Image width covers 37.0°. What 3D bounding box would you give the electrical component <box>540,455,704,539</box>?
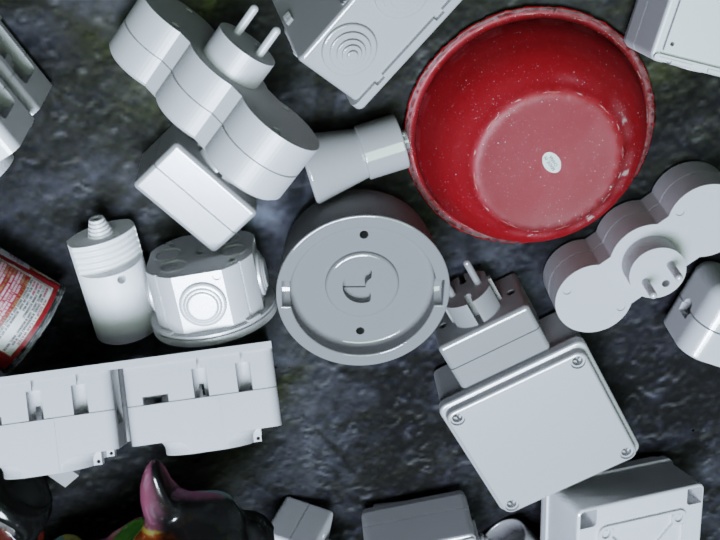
[{"bbox_3d":[0.192,0.203,0.797,0.109,0.056,0.108,-7,108,-19],"label":"electrical component"}]

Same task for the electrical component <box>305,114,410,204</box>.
[{"bbox_3d":[-0.002,-0.071,0.663,0.065,0.044,0.044,-17,119,-1],"label":"electrical component"}]

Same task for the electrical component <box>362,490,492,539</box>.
[{"bbox_3d":[0.053,0.208,0.811,0.096,0.061,0.061,-11,119,2],"label":"electrical component"}]

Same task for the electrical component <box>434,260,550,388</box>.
[{"bbox_3d":[0.078,0.027,0.720,0.066,0.047,0.076,-27,118,10],"label":"electrical component"}]

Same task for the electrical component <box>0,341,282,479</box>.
[{"bbox_3d":[-0.146,0.088,0.685,0.186,0.105,0.060,-7,86,-6],"label":"electrical component"}]

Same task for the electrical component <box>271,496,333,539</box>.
[{"bbox_3d":[-0.032,0.218,0.804,0.077,0.047,0.065,16,119,11],"label":"electrical component"}]

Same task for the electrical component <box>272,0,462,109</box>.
[{"bbox_3d":[0.001,-0.151,0.586,0.048,0.099,0.099,31,113,-35],"label":"electrical component"}]

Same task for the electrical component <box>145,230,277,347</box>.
[{"bbox_3d":[-0.096,0.011,0.679,0.080,0.080,0.051,-9,114,1],"label":"electrical component"}]

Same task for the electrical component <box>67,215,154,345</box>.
[{"bbox_3d":[-0.158,0.002,0.689,0.043,0.043,0.081,-9,119,0],"label":"electrical component"}]

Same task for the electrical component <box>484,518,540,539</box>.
[{"bbox_3d":[0.120,0.247,0.840,0.079,0.044,0.077,-44,115,-5],"label":"electrical component"}]

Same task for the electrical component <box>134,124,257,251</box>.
[{"bbox_3d":[-0.086,-0.065,0.655,0.077,0.047,0.066,-41,114,17],"label":"electrical component"}]

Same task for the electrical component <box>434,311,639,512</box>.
[{"bbox_3d":[0.124,0.100,0.759,0.109,0.056,0.108,-27,118,10],"label":"electrical component"}]

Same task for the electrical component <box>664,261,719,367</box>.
[{"bbox_3d":[0.267,0.034,0.736,0.095,0.053,0.059,18,116,-14],"label":"electrical component"}]

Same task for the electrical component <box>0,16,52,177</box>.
[{"bbox_3d":[-0.271,-0.058,0.610,0.186,0.105,0.060,-29,117,11],"label":"electrical component"}]

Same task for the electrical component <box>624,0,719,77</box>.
[{"bbox_3d":[0.200,-0.165,0.619,0.062,0.061,0.096,11,110,-11],"label":"electrical component"}]

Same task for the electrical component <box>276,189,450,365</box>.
[{"bbox_3d":[0.000,0.000,0.691,0.108,0.060,0.108,-2,119,-4],"label":"electrical component"}]

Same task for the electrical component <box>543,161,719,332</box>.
[{"bbox_3d":[0.187,-0.007,0.695,0.138,0.073,0.052,-37,116,15],"label":"electrical component"}]

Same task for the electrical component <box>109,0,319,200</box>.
[{"bbox_3d":[-0.072,-0.111,0.596,0.138,0.052,0.073,46,112,16],"label":"electrical component"}]
